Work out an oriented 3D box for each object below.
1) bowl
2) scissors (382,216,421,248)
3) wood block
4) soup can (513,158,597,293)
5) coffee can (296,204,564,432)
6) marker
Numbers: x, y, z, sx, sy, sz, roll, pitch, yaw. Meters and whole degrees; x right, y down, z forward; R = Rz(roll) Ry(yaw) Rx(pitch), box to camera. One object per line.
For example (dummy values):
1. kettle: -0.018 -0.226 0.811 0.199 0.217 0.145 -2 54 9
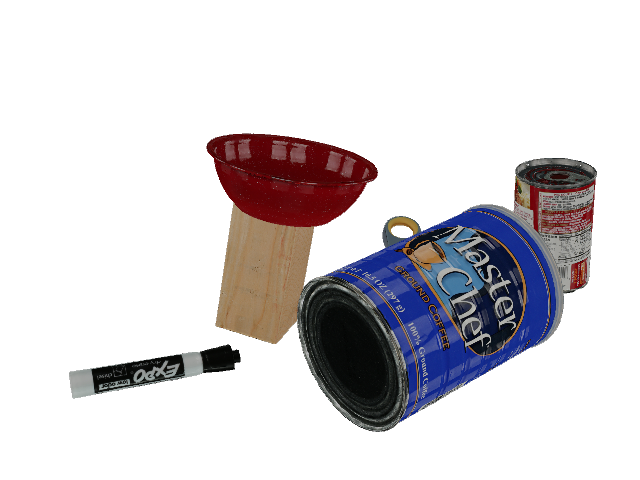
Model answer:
1. bowl: -0.030 -0.053 1.000 0.162 0.055 0.162 9 19 -3
2. scissors: 0.067 0.014 1.201 0.201 0.016 0.096 -13 42 -35
3. wood block: -0.068 0.015 1.388 0.090 0.206 0.090 15 22 13
4. soup can: 0.202 -0.012 0.923 0.068 0.102 0.068 -3 24 1
5. coffee can: 0.071 0.047 0.684 0.140 0.103 0.103 -23 13 -32
6. marker: -0.116 0.092 0.758 0.121 0.020 0.020 -9 2 -15
